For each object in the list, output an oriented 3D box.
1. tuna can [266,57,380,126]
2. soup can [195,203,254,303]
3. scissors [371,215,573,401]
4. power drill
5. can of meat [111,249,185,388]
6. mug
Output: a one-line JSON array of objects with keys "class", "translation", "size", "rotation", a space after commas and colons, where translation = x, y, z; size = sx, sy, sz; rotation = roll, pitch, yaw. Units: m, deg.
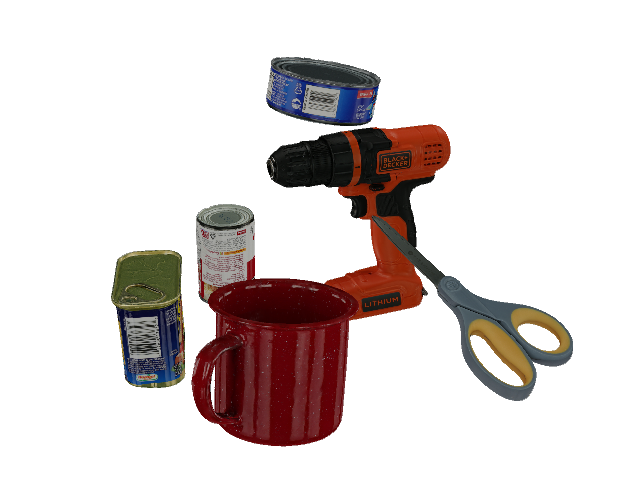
[{"class": "tuna can", "translation": [0.002, -0.115, 0.823], "size": [0.086, 0.034, 0.086], "rotation": [9, 19, -3]}, {"class": "soup can", "translation": [-0.110, 0.017, 1.239], "size": [0.068, 0.102, 0.068], "rotation": [1, 25, 0]}, {"class": "scissors", "translation": [0.122, 0.041, 0.836], "size": [0.096, 0.016, 0.202], "rotation": [-10, 48, -21]}, {"class": "power drill", "translation": [0.037, -0.017, 1.035], "size": [0.184, 0.188, 0.057], "rotation": [-9, 27, -19]}, {"class": "can of meat", "translation": [-0.146, 0.068, 0.925], "size": [0.057, 0.084, 0.102], "rotation": [-4, 25, -5]}, {"class": "mug", "translation": [-0.032, 0.078, 0.658], "size": [0.093, 0.081, 0.117], "rotation": [15, 19, 37]}]
